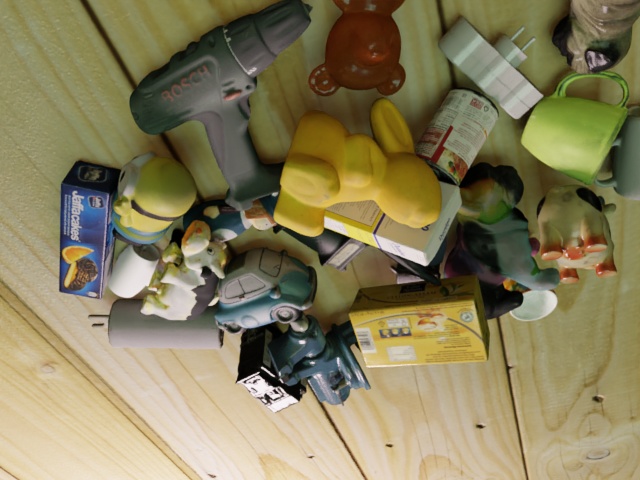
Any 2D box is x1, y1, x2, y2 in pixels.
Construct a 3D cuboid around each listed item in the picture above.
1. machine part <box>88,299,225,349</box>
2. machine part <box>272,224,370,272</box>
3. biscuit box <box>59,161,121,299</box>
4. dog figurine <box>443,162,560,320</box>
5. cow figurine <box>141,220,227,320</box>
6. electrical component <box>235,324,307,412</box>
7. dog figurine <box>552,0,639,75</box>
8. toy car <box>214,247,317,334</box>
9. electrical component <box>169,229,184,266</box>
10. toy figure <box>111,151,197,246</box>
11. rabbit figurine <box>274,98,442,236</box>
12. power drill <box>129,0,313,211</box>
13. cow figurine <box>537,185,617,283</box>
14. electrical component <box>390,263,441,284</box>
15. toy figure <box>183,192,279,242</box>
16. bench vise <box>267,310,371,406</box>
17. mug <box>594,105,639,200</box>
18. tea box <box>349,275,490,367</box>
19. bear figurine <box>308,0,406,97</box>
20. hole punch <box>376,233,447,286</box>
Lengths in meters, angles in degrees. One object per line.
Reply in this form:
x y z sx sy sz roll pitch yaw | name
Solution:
-0.238 0.132 0.846 0.243 0.079 0.079 2 129 -5 | machine part
-0.002 -0.002 0.771 0.139 0.039 0.084 25 133 -23 | machine part
-0.317 -0.009 0.737 0.063 0.059 0.202 13 128 -12 | biscuit box
0.211 -0.005 0.735 0.191 0.108 0.219 -36 118 27 | dog figurine
-0.166 0.048 0.718 0.098 0.068 0.167 25 131 -23 | cow figurine
-0.076 0.215 0.896 0.058 0.115 0.134 -28 123 23 | electrical component
0.287 -0.237 0.507 0.121 0.172 0.190 -8 123 18 | dog figurine
-0.090 0.063 0.781 0.162 0.109 0.102 -18 120 17 | toy car
-0.184 0.045 0.794 0.075 0.048 0.119 3 130 -4 | electrical component
-0.211 -0.046 0.670 0.089 0.082 0.180 6 155 -23 | toy figure
0.049 -0.069 0.583 0.173 0.162 0.121 17 142 4 | rabbit figurine
-0.084 -0.142 0.626 0.232 0.086 0.207 -18 132 11 | power drill
0.330 -0.014 0.687 0.086 0.127 0.194 -12 155 33 | cow figurine
0.139 0.042 0.796 0.078 0.045 0.102 0 139 17 | electrical component
-0.106 -0.033 0.729 0.155 0.064 0.057 -11 98 10 | toy figure
0.044 0.158 0.860 0.241 0.129 0.223 -28 118 -6 | bench vise
0.399 -0.113 0.675 0.110 0.081 0.107 -8 120 20 | mug
0.136 0.111 0.728 0.170 0.068 0.098 -8 113 22 | tea box
0.049 -0.229 0.510 0.120 0.132 0.195 1 112 -10 | bear figurine
0.109 -0.016 0.710 0.092 0.142 0.115 -55 142 -4 | hole punch
